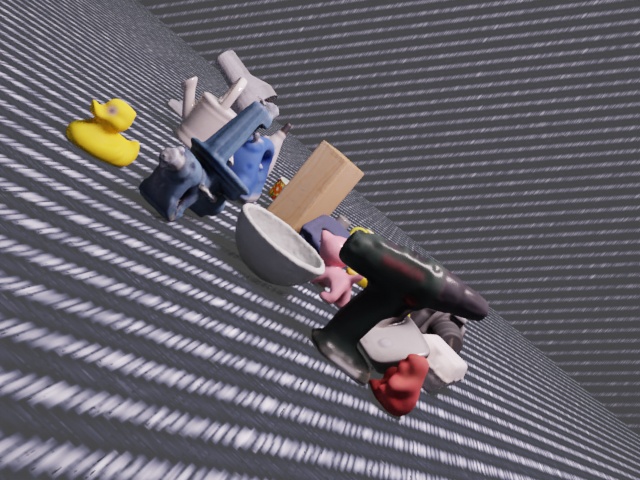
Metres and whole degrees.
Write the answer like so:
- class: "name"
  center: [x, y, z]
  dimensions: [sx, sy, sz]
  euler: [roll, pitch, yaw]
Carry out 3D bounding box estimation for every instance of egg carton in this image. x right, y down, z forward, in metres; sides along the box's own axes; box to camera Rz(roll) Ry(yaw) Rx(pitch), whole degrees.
- class: "egg carton"
  center: [0.216, 0.232, 1.084]
  dimensions: [0.107, 0.069, 0.151]
  euler: [46, 12, 25]

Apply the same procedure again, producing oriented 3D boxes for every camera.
- class: "camera"
  center: [0.288, 0.203, 1.348]
  dimensions: [0.143, 0.100, 0.137]
  euler: [39, 11, -8]

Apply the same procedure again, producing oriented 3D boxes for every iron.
- class: "iron"
  center: [-0.145, -0.168, 1.241]
  dimensions: [0.118, 0.141, 0.258]
  euler: [41, 11, 3]

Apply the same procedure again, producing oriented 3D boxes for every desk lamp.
- class: "desk lamp"
  center: [-0.245, -0.366, 1.481]
  dimensions: [0.203, 0.213, 0.118]
  euler: [41, 11, 1]

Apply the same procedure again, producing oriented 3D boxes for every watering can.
- class: "watering can"
  center: [-0.235, -0.291, 1.281]
  dimensions: [0.174, 0.194, 0.100]
  euler: [31, 14, -39]

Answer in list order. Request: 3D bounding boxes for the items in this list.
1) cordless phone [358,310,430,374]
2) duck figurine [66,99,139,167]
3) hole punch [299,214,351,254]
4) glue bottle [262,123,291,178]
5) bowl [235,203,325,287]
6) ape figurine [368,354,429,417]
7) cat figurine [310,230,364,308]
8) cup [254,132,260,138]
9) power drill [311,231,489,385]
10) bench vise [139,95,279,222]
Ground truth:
- class: "cordless phone"
  center: [0.148, 0.130, 0.952]
  dimensions: [0.094, 0.185, 0.147]
  euler: [34, 13, -30]
- class: "duck figurine"
  center: [-0.306, -0.164, 0.845]
  dimensions: [0.105, 0.086, 0.077]
  euler: [30, 16, -44]
- class: "hole punch"
  center: [0.011, 0.004, 1.225]
  dimensions: [0.108, 0.091, 0.101]
  euler: [43, 11, 12]
- class: "glue bottle"
  center: [-0.129, -0.220, 1.413]
  dimensions: [0.078, 0.173, 0.037]
  euler: [42, 11, 9]
- class: "bowl"
  center: [-0.077, 0.021, 0.916]
  dimensions: [0.168, 0.074, 0.167]
  euler: [39, 11, -9]
- class: "ape figurine"
  center: [0.120, 0.202, 0.826]
  dimensions: [0.076, 0.092, 0.078]
  euler: [46, 12, 24]
- class: "cat figurine"
  center: [0.035, 0.046, 1.076]
  dimensions: [0.067, 0.117, 0.127]
  euler: [26, 18, -51]
- class: "cup"
  center: [-0.221, -0.254, 1.441]
  dimensions: [0.117, 0.095, 0.092]
  euler: [44, 12, 16]
- class: "power drill"
  center: [0.099, 0.104, 0.836]
  dimensions: [0.230, 0.208, 0.075]
  euler: [39, 11, -9]
- class: "bench vise"
  center: [-0.147, -0.120, 0.852]
  dimensions: [0.121, 0.219, 0.207]
  euler: [40, 11, -5]
